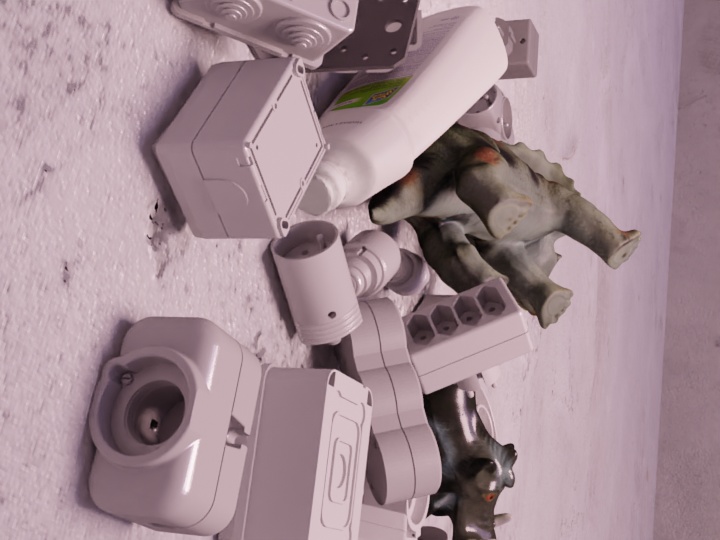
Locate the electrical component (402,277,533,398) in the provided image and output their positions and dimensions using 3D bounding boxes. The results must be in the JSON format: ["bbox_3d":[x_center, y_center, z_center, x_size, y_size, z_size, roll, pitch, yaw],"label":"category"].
[{"bbox_3d":[0.078,0.060,0.764,0.047,0.083,0.075,-112,179,-56],"label":"electrical component"}]

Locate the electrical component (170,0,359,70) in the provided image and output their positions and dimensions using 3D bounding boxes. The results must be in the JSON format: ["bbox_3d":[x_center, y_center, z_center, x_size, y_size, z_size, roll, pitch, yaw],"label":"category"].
[{"bbox_3d":[-0.044,-0.167,0.570,0.100,0.048,0.099,17,70,-26],"label":"electrical component"}]

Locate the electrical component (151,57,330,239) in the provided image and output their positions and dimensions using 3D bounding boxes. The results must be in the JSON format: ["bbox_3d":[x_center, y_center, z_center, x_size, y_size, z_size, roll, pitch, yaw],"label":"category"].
[{"bbox_3d":[-0.061,-0.068,0.570,0.096,0.061,0.061,-68,149,-43],"label":"electrical component"}]

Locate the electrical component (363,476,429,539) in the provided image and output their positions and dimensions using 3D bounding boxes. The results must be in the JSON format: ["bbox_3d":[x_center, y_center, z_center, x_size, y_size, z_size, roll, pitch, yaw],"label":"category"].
[{"bbox_3d":[0.016,0.157,0.771,0.050,0.056,0.089,1,90,-68],"label":"electrical component"}]

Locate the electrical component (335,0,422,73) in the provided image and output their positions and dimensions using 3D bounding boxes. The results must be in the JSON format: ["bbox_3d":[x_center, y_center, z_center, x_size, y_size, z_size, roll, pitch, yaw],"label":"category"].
[{"bbox_3d":[0.001,-0.162,0.716,0.057,0.078,0.058,-88,177,-72],"label":"electrical component"}]

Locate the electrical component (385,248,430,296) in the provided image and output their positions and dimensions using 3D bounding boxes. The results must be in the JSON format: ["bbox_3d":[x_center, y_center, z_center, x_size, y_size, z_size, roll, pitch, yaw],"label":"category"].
[{"bbox_3d":[0.029,-0.001,0.834,0.061,0.035,0.035,27,65,-63],"label":"electrical component"}]

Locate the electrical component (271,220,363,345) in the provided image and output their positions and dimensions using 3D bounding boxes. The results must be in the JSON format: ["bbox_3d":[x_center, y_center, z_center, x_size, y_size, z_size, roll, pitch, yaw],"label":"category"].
[{"bbox_3d":[-0.026,0.014,0.683,0.043,0.043,0.081,-63,147,-48],"label":"electrical component"}]

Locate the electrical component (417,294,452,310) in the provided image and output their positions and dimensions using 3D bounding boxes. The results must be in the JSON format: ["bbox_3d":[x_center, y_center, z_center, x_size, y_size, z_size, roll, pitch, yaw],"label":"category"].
[{"bbox_3d":[0.074,0.067,0.909,0.096,0.061,0.061,-51,137,-58],"label":"electrical component"}]

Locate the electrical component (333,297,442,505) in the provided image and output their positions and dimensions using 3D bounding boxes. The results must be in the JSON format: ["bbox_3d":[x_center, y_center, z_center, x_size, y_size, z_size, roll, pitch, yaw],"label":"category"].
[{"bbox_3d":[0.000,0.089,0.718,0.052,0.074,0.138,117,-39,-64],"label":"electrical component"}]

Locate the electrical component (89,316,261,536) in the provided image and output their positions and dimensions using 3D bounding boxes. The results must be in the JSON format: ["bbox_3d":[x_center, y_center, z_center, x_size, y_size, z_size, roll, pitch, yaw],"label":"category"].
[{"bbox_3d":[-0.089,0.072,0.512,0.059,0.054,0.095,50,45,-59],"label":"electrical component"}]

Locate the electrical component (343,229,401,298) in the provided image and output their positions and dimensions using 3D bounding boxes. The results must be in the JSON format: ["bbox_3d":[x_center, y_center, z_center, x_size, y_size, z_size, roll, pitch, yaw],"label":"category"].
[{"bbox_3d":[0.000,0.000,0.751,0.078,0.040,0.040,-45,131,-61],"label":"electrical component"}]

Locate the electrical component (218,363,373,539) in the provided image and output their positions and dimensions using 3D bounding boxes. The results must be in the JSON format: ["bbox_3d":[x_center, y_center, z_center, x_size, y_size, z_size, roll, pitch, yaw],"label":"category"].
[{"bbox_3d":[-0.037,0.117,0.638,0.078,0.057,0.113,40,54,-63],"label":"electrical component"}]

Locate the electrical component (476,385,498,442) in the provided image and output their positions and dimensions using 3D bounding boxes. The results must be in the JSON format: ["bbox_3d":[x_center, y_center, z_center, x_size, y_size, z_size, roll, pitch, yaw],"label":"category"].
[{"bbox_3d":[0.083,0.146,0.963,0.099,0.064,0.099,43,40,-51],"label":"electrical component"}]

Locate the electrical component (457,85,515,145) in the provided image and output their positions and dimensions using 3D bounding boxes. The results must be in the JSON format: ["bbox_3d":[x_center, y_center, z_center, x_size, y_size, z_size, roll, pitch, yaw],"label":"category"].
[{"bbox_3d":[0.119,-0.131,1.042,0.077,0.044,0.079,55,40,-55],"label":"electrical component"}]

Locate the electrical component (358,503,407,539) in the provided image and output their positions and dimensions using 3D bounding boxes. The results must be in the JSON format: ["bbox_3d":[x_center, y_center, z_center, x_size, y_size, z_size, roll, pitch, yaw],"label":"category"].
[{"bbox_3d":[-0.001,0.187,0.710,0.075,0.047,0.083,-81,-175,-65],"label":"electrical component"}]

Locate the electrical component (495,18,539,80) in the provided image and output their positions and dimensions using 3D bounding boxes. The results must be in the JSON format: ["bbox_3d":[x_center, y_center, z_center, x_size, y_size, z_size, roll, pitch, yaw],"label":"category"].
[{"bbox_3d":[0.134,-0.221,1.049,0.077,0.066,0.047,30,63,-65],"label":"electrical component"}]
